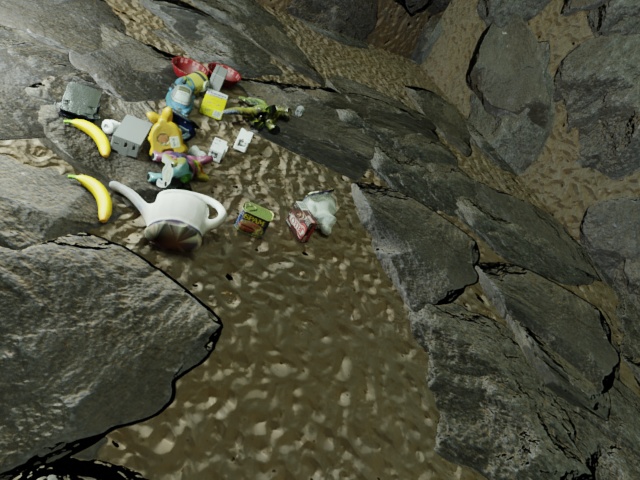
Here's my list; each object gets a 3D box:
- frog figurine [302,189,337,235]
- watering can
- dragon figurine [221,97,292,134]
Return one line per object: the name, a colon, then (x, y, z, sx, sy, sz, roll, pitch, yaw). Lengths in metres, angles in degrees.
frog figurine: (0.006, -0.093, 1.839, 0.138, 0.122, 0.160, -7, 84, -54)
watering can: (-0.442, -0.074, 1.462, 0.347, 0.101, 0.230, 9, 39, -10)
dragon figurine: (-0.280, -0.567, 2.241, 0.410, 0.120, 0.246, 3, 27, -38)
